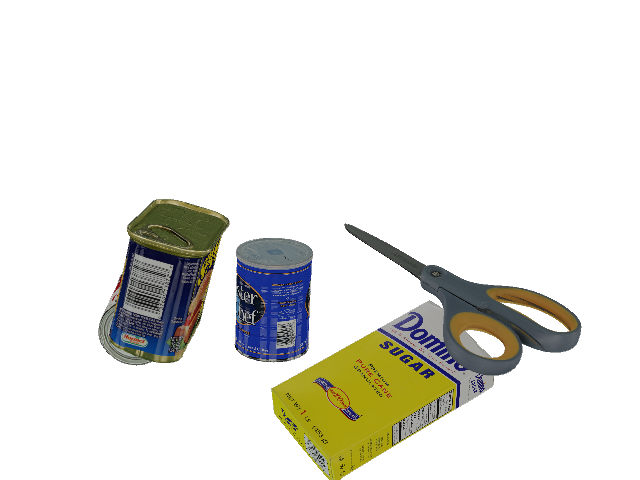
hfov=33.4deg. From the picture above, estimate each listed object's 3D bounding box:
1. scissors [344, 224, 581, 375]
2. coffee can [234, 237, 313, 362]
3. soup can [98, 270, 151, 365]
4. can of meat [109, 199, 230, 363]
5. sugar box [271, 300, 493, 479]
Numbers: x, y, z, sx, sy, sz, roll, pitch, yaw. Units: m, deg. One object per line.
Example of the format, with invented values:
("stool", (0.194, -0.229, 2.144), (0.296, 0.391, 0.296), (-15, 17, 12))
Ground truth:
("scissors", (0.074, 0.038, 0.717), (0.202, 0.016, 0.096), (20, 37, 31))
("coffee can", (-0.064, 0.079, 1.440), (0.103, 0.140, 0.103), (2, 20, -1))
("soup can", (-0.172, 0.069, 1.029), (0.068, 0.068, 0.102), (0, 20, 1))
("can of meat", (-0.105, 0.027, 0.737), (0.057, 0.084, 0.102), (16, 16, 1))
("sugar box", (0.056, 0.127, 0.929), (0.176, 0.048, 0.093), (-29, 51, -20))
